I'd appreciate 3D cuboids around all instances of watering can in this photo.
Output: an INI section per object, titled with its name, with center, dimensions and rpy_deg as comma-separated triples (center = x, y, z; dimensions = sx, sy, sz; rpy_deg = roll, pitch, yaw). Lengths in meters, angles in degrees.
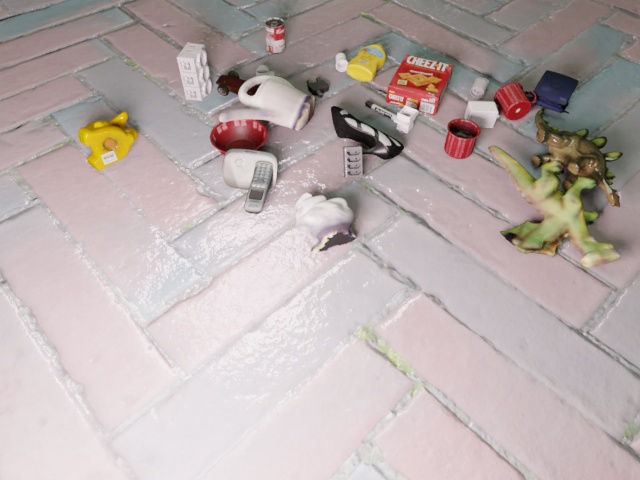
[watering can]
center = -0.136, -0.378, 1.471
dimensions = 0.224, 0.101, 0.356
rpy_deg = 23, 40, 0

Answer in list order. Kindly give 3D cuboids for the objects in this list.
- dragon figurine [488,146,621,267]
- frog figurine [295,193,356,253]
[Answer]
[dragon figurine]
center = 0.544, -0.073, 1.277
dimensions = 0.414, 0.119, 0.246
rpy_deg = 34, 64, 27
[frog figurine]
center = 0.004, -0.062, 1.236
dimensions = 0.137, 0.121, 0.162
rpy_deg = -27, 65, 0
